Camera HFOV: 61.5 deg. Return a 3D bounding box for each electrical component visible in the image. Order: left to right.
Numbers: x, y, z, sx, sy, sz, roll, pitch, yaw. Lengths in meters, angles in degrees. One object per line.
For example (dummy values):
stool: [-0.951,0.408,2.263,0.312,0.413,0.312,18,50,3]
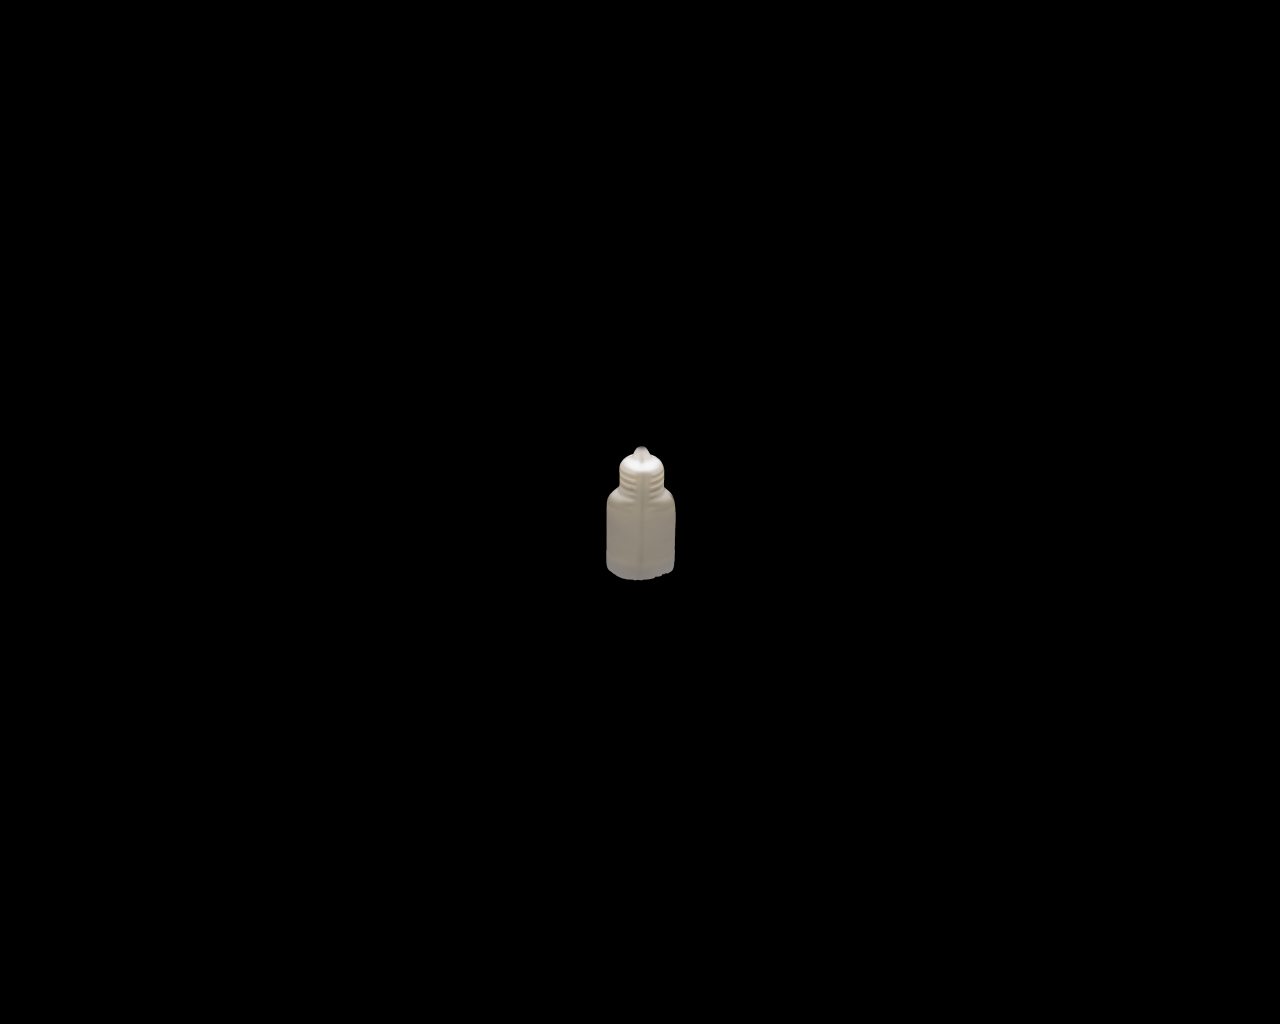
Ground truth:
electrical component: [0.001,-0.003,0.650,0.043,0.080,0.043,0,20,0]
